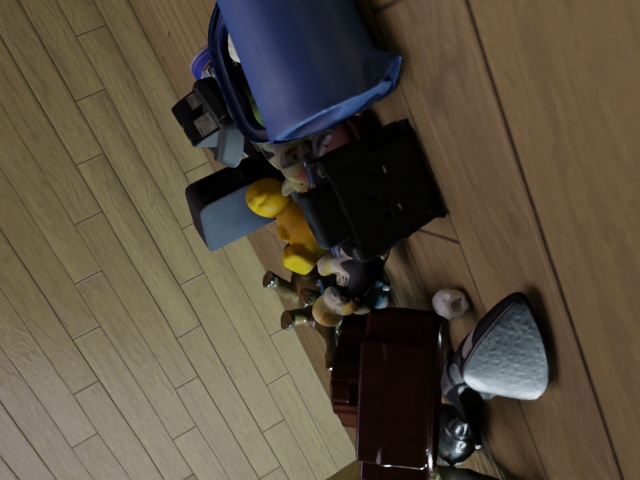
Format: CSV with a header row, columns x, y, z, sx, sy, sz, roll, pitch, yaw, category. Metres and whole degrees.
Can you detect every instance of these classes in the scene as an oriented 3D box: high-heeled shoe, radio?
x,y,z,sx,sy,sz,roll,pitch,yaw,category
0.180,0.113,0.585,0.145,0.086,0.248,-83,-2,-52,high-heeled shoe
-0.133,-0.085,1.017,0.073,0.230,0.131,50,160,31,radio

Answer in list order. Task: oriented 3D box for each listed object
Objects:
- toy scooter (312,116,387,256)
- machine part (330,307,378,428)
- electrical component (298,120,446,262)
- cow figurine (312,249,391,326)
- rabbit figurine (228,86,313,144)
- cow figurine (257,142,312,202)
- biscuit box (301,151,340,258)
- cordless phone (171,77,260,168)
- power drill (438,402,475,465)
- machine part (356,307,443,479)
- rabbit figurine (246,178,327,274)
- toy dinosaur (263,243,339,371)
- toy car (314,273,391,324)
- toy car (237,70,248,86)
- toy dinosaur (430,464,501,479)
x,y,z,sx,sy,sz,roll,pitch,yaw,category
0.044,-0.055,0.648,0.135,0.075,0.183,48,147,24,toy scooter
0.066,0.185,0.784,0.179,0.056,0.179,2,-90,-73,machine part
0.048,-0.045,0.552,0.114,0.134,0.058,63,167,-10,electrical component
0.049,0.043,0.727,0.068,0.167,0.098,19,175,-39,cow figurine
-0.049,-0.197,0.649,0.159,0.121,0.170,46,165,32,rabbit figurine
-0.057,-0.146,0.885,0.127,0.085,0.195,59,178,-34,cow figurine
0.033,-0.044,0.805,0.063,0.059,0.202,49,163,48,biscuit box
-0.144,-0.166,0.889,0.147,0.089,0.184,54,-174,34,cordless phone
0.176,0.250,0.857,0.207,0.086,0.231,44,160,38,power drill
0.107,0.187,0.675,0.201,0.087,0.201,21,-107,-73,machine part
-0.045,-0.054,0.935,0.173,0.122,0.162,32,-143,-13,rabbit figurine
-0.014,0.101,1.089,0.198,0.105,0.472,37,-162,-31,toy dinosaur
0.061,0.090,0.911,0.103,0.109,0.162,40,-173,-25,toy car
-0.090,-0.225,0.843,0.202,0.089,0.053,50,168,48,toy car
0.243,0.387,0.735,0.404,0.192,0.131,37,-115,-77,toy dinosaur
